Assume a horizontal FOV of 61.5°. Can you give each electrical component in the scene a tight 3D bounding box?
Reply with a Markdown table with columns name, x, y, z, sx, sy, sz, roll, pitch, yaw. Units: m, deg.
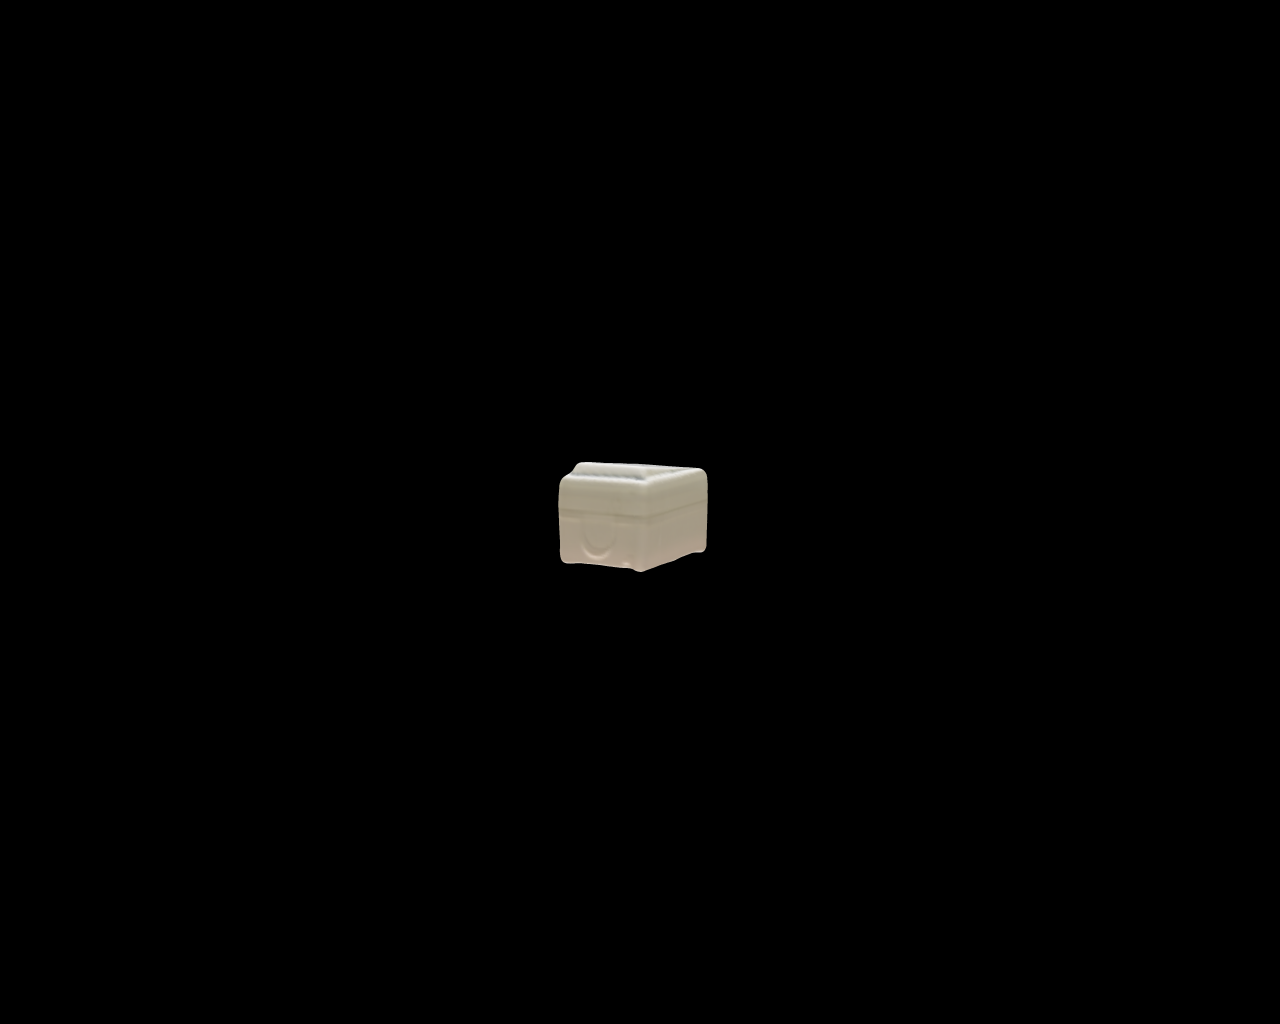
| name | x | y | z | sx | sy | sz | roll | pitch | yaw |
| --- | --- | --- | --- | --- | --- | --- | --- | --- | --- |
| electrical component | 0.001 | -0.003 | 0.650 | 0.062 | 0.061 | 0.096 | 6 | 11 | 31 |
